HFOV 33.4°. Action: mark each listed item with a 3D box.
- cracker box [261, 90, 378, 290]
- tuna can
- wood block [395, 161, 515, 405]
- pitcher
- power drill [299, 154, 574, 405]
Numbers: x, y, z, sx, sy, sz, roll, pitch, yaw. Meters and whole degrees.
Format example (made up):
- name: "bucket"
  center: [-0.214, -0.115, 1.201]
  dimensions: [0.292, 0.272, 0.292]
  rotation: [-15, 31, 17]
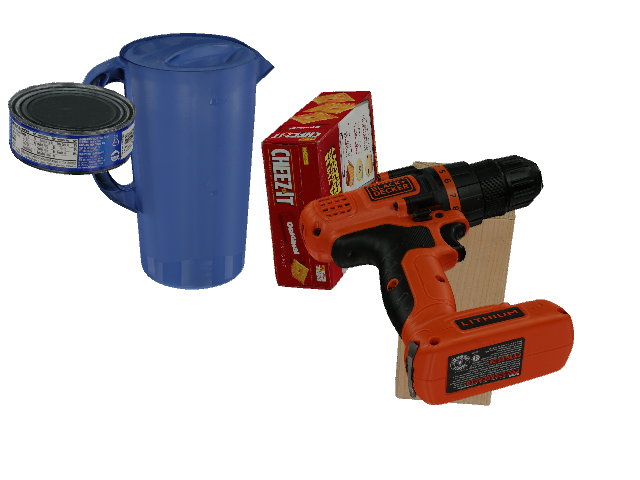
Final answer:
- name: "cracker box"
  center: [0.006, -0.062, 1.184]
  dimensions: [0.072, 0.164, 0.213]
  rotation: [1, 22, 19]
- name: "tuna can"
  center: [-0.171, -0.078, 0.738]
  dimensions: [0.086, 0.034, 0.086]
  rotation: [7, 29, -4]
- name: "wood block"
  center: [0.119, 0.041, 0.970]
  dimensions: [0.091, 0.206, 0.090]
  rotation: [4, 34, 6]
- name: "pitcher"
  center: [-0.139, -0.077, 1.064]
  dimensions: [0.149, 0.243, 0.144]
  rotation: [13, 27, 21]
- name: "power drill"
  center: [0.095, 0.016, 0.724]
  dimensions: [0.184, 0.057, 0.188]
  rotation: [-15, 40, -10]
